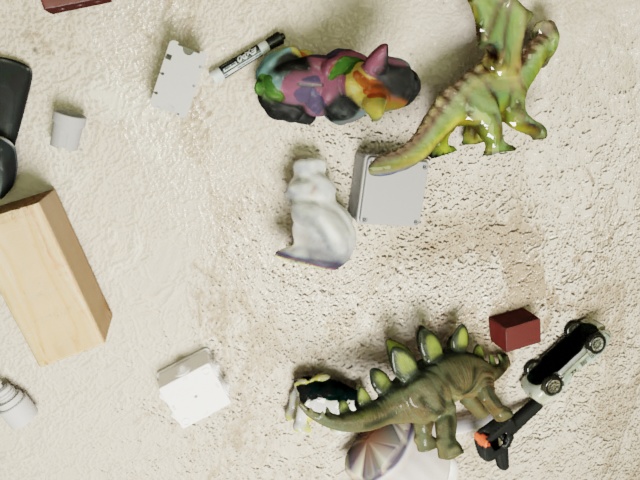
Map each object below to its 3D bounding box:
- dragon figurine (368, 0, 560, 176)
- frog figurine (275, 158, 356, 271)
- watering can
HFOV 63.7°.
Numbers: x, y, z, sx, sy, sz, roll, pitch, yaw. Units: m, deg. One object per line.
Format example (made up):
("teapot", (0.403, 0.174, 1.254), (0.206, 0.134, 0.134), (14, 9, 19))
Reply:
("dragon figurine", (0.229, -0.242, 0.755), (0.414, 0.123, 0.239), (-19, 115, -33))
("frog figurine", (0.002, -0.039, 0.773), (0.137, 0.123, 0.159), (12, 92, -53))
("watering can", (0.186, 0.387, 0.947), (0.351, 0.104, 0.222), (-47, 112, -16))
